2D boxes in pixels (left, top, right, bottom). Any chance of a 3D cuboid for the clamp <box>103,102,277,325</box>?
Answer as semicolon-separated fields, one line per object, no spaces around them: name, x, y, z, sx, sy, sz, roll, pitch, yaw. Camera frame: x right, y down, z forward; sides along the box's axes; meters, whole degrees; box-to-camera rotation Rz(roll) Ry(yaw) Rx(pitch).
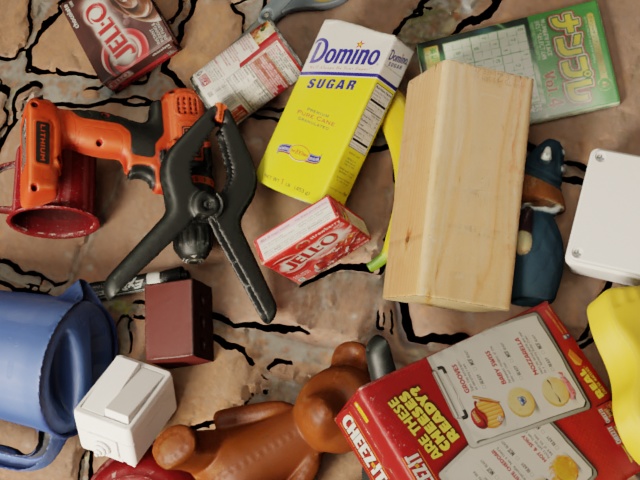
clamp;-0.119;-0.027;1.008;0.164;0.036;0.210;3;82;-20

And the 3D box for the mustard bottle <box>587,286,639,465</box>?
mustard bottle;0.283;0.133;0.869;0.096;0.058;0.191;10;54;-22

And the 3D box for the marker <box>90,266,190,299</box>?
marker;-0.189;0.045;1.078;0.121;0.020;0.020;-10;74;13

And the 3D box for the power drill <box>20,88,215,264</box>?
power drill;-0.195;-0.066;1.041;0.187;0.057;0.184;2;68;-24

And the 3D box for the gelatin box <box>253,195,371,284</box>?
gelatin box;-0.007;0.001;1.002;0.089;0.073;0.030;-32;61;16

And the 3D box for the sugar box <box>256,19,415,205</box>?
sugar box;0.012;-0.121;1.029;0.093;0.048;0.176;23;92;37

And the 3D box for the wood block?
wood block;0.122;-0.044;0.954;0.090;0.091;0.206;10;82;-16

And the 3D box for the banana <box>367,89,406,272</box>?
banana;0.075;-0.070;1.025;0.070;0.037;0.198;-3;76;14

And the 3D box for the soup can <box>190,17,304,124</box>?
soup can;-0.071;-0.166;1.071;0.102;0.068;0.068;-36;70;5

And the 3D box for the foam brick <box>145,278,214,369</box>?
foam brick;-0.137;0.082;1.037;0.051;0.053;0.078;-7;75;14

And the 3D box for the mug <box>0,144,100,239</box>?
mug;-0.282;-0.054;1.088;0.117;0.093;0.081;-2;71;-2

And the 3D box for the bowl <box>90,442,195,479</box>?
bowl;-0.166;0.268;0.999;0.162;0.055;0.162;-4;75;15

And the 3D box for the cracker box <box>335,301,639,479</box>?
cracker box;0.144;0.163;0.875;0.213;0.072;0.164;-21;68;-30

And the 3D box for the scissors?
scissors;-0.034;-0.229;1.105;0.096;0.016;0.202;30;86;20

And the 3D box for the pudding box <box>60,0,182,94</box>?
pudding box;-0.212;-0.227;1.140;0.090;0.039;0.113;-32;71;6

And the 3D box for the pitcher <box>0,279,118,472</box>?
pitcher;-0.334;0.118;1.046;0.243;0.145;0.149;7;37;20

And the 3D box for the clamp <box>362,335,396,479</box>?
clamp;0.087;0.173;0.931;0.120;0.039;0.171;8;84;-22
